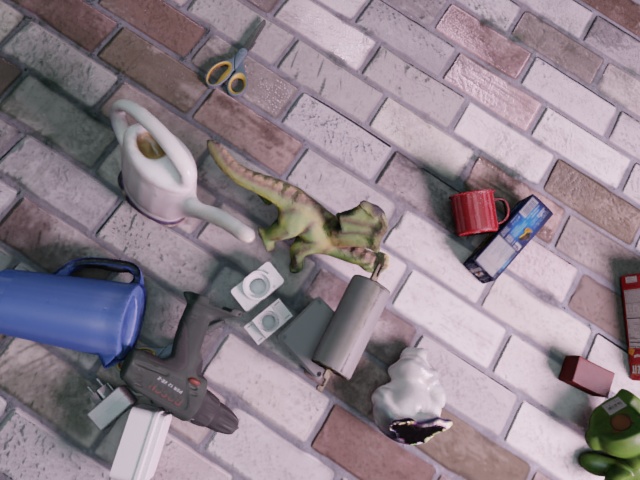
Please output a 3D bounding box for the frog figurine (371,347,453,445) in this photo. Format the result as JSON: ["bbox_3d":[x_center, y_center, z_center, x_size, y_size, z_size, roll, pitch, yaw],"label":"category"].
[{"bbox_3d":[0.160,0.281,0.944,0.137,0.120,0.163,-7,42,0],"label":"frog figurine"}]

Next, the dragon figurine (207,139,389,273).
[{"bbox_3d":[0.003,-0.045,0.896,0.242,0.403,0.125,-4,56,31],"label":"dragon figurine"}]

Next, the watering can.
[{"bbox_3d":[-0.258,-0.091,0.909,0.105,0.220,0.349,-39,84,-32],"label":"watering can"}]
